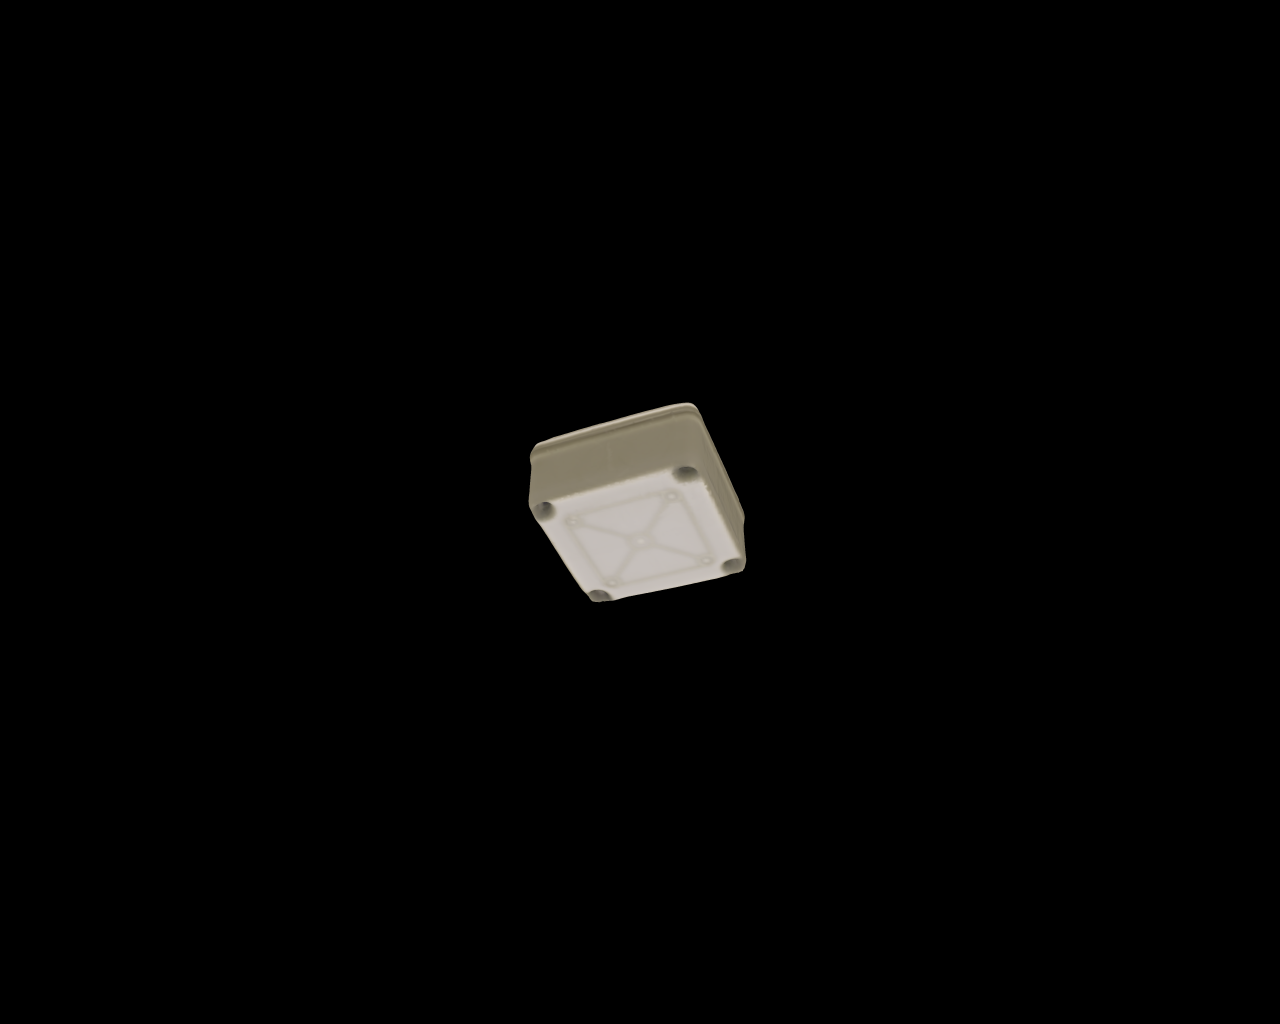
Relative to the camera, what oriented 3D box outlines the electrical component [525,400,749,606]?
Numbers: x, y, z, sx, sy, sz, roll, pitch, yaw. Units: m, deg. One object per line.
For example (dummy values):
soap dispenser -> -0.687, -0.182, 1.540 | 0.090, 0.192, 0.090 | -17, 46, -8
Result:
electrical component -> 0.001, -0.003, 0.650 | 0.109, 0.056, 0.108 | -14, -43, 15
